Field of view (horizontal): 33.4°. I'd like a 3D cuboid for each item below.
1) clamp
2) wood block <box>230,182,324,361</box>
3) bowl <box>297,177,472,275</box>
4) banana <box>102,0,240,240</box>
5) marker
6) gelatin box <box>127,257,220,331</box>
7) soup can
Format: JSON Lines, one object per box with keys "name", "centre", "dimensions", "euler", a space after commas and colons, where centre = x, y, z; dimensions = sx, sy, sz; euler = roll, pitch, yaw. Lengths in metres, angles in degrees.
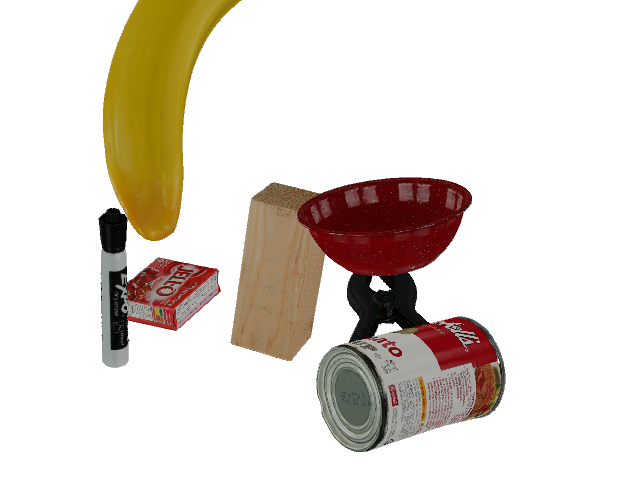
{"name": "clamp", "centre": [0.083, 0.078, 1.186], "dimensions": [0.120, 0.171, 0.039], "euler": [5, -43, -4]}
{"name": "wood block", "centre": [-0.051, 0.040, 1.410], "dimensions": [0.090, 0.206, 0.090], "euler": [15, 22, 13]}
{"name": "bowl", "centre": [0.062, -0.009, 0.987], "dimensions": [0.162, 0.055, 0.162], "euler": [-7, 19, 2]}
{"name": "banana", "centre": [-0.061, -0.090, 0.503], "dimensions": [0.070, 0.197, 0.037], "euler": [19, -29, 12]}
{"name": "marker", "centre": [-0.142, 0.033, 0.733], "dimensions": [0.020, 0.121, 0.020], "euler": [4, 29, -2]}
{"name": "gelatin box", "centre": [-0.154, 0.052, 1.072], "dimensions": [0.073, 0.030, 0.089], "euler": [10, 30, 24]}
{"name": "soup can", "centre": [0.056, 0.090, 0.674], "dimensions": [0.102, 0.068, 0.069], "euler": [-9, 5, -36]}
